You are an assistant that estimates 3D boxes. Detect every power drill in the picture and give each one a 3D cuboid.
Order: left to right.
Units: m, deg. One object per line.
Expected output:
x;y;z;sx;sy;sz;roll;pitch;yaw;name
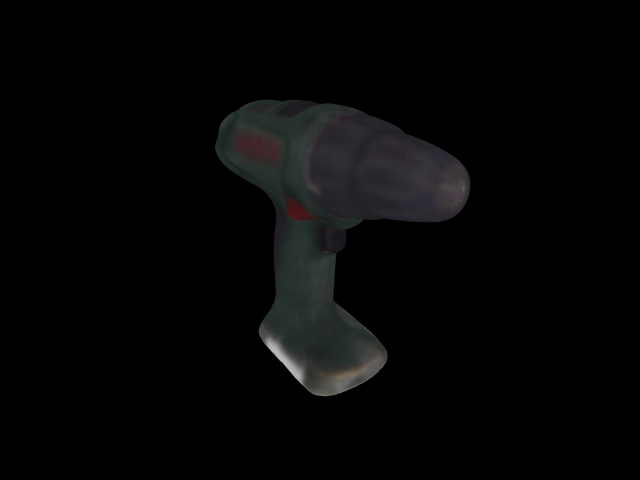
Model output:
0.004;0.001;0.400;0.076;0.208;0.228;-22;39;-29;power drill
